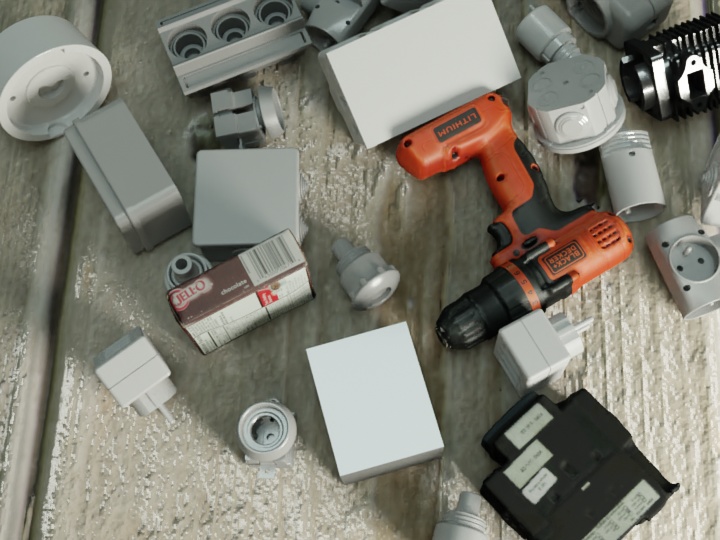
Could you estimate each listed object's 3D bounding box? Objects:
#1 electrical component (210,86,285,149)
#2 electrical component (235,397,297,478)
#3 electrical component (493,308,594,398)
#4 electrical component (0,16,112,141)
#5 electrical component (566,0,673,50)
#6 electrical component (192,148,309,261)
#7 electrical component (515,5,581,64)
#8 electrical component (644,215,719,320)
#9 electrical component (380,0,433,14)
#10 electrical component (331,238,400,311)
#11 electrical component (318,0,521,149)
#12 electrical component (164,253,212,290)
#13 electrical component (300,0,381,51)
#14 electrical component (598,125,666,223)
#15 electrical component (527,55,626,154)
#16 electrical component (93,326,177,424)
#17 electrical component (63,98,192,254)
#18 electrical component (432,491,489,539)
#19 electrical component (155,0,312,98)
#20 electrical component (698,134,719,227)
[{"bbox_3d":[-0.099,-0.136,0.958,0.055,0.048,0.066,-12,70,7],"label":"electrical component"},{"bbox_3d":[-0.073,0.131,0.856,0.048,0.055,0.066,2,71,4],"label":"electrical component"},{"bbox_3d":[0.153,0.059,0.864,0.077,0.065,0.047,-28,71,-7],"label":"electrical component"},{"bbox_3d":[-0.282,-0.174,0.950,0.108,0.108,0.060,-36,67,-9],"label":"electrical component"},{"bbox_3d":[0.227,-0.251,0.976,0.059,0.053,0.095,-38,73,-10],"label":"electrical component"},{"bbox_3d":[-0.095,-0.055,0.926,0.100,0.048,0.099,-1,70,3],"label":"electrical component"},{"bbox_3d":[0.175,-0.203,0.969,0.040,0.040,0.078,-37,73,-10],"label":"electrical component"},{"bbox_3d":[0.289,-0.008,0.892,0.079,0.044,0.077,-19,71,-5],"label":"electrical component"},{"bbox_3d":[0.064,-0.267,0.967,0.077,0.066,0.047,-26,63,42],"label":"electrical component"},{"bbox_3d":[0.000,0.000,0.906,0.048,0.048,0.062,-35,65,-9],"label":"electrical component"},{"bbox_3d":[0.050,-0.179,0.943,0.150,0.062,0.089,-26,104,-6],"label":"electrical component"},{"bbox_3d":[-0.143,0.006,0.900,0.043,0.062,0.043,-1,70,3],"label":"electrical component"},{"bbox_3d":[-0.028,-0.247,0.994,0.079,0.043,0.077,30,75,12],"label":"electrical component"},{"bbox_3d":[0.232,-0.086,0.923,0.043,0.043,0.081,-8,70,0],"label":"electrical component"},{"bbox_3d":[0.184,-0.143,0.928,0.080,0.051,0.080,-17,42,16],"label":"electrical component"},{"bbox_3d":[-0.175,0.093,0.875,0.047,0.066,0.076,-36,102,-9],"label":"electrical component"},{"bbox_3d":[-0.200,-0.079,0.926,0.057,0.078,0.113,-30,71,-10],"label":"electrical component"},{"bbox_3d":[0.079,0.203,0.830,0.048,0.048,0.062,14,65,8],"label":"electrical component"},{"bbox_3d":[-0.113,-0.206,0.973,0.121,0.063,0.078,-22,71,-5],"label":"electrical component"},{"bbox_3d":[0.333,-0.072,0.885,0.100,0.099,0.048,10,59,6],"label":"electrical component"}]
